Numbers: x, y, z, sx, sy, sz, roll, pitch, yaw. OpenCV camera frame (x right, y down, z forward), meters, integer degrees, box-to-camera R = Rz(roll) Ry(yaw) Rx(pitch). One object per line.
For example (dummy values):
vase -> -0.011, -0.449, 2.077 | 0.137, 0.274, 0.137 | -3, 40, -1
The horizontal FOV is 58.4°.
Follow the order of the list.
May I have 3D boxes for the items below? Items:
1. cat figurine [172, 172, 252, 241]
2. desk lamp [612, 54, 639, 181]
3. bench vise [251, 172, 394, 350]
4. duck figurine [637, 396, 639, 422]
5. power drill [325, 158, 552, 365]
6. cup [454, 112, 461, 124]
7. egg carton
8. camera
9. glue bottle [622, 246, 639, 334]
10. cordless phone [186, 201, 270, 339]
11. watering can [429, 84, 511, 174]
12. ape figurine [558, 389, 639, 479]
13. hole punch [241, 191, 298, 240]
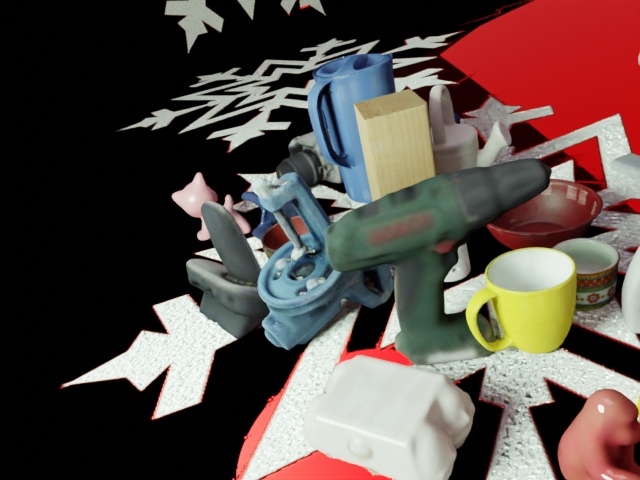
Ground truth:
cat figurine -> -0.194, -0.059, 1.006 | 0.127, 0.118, 0.067 | 9, 36, 36
desk lamp -> 0.515, -0.177, 0.794 | 0.118, 0.214, 0.202 | -21, 29, -12
bench vise -> -0.003, 0.001, 0.701 | 0.121, 0.220, 0.208 | 10, 37, 38
duck figurine -> 0.309, 0.124, 0.477 | 0.077, 0.086, 0.105 | 13, 39, 41
power drill -> 0.128, 0.027, 0.606 | 0.229, 0.209, 0.075 | -10, 29, 8
cup -> 0.213, -0.186, 1.075 | 0.092, 0.095, 0.117 | -22, 29, -15
egg carton -> 0.061, 0.167, 0.529 | 0.149, 0.069, 0.107 | 6, 34, 33
camera -> -0.026, -0.158, 1.127 | 0.137, 0.101, 0.142 | -29, 31, -25
glue bottle -> 0.343, 0.015, 0.566 | 0.078, 0.173, 0.037 | -6, 29, 15
cordless phone -> -0.126, 0.022, 0.756 | 0.094, 0.185, 0.147 | -34, 34, -33
watering can -> 0.208, -0.151, 0.908 | 0.172, 0.194, 0.101 | -10, 28, 7
ape figurine -> 0.227, 0.157, 0.448 | 0.075, 0.092, 0.078 | 8, 35, 35
hole punch -> -0.066, -0.052, 0.962 | 0.101, 0.091, 0.108 | -30, 32, -27
